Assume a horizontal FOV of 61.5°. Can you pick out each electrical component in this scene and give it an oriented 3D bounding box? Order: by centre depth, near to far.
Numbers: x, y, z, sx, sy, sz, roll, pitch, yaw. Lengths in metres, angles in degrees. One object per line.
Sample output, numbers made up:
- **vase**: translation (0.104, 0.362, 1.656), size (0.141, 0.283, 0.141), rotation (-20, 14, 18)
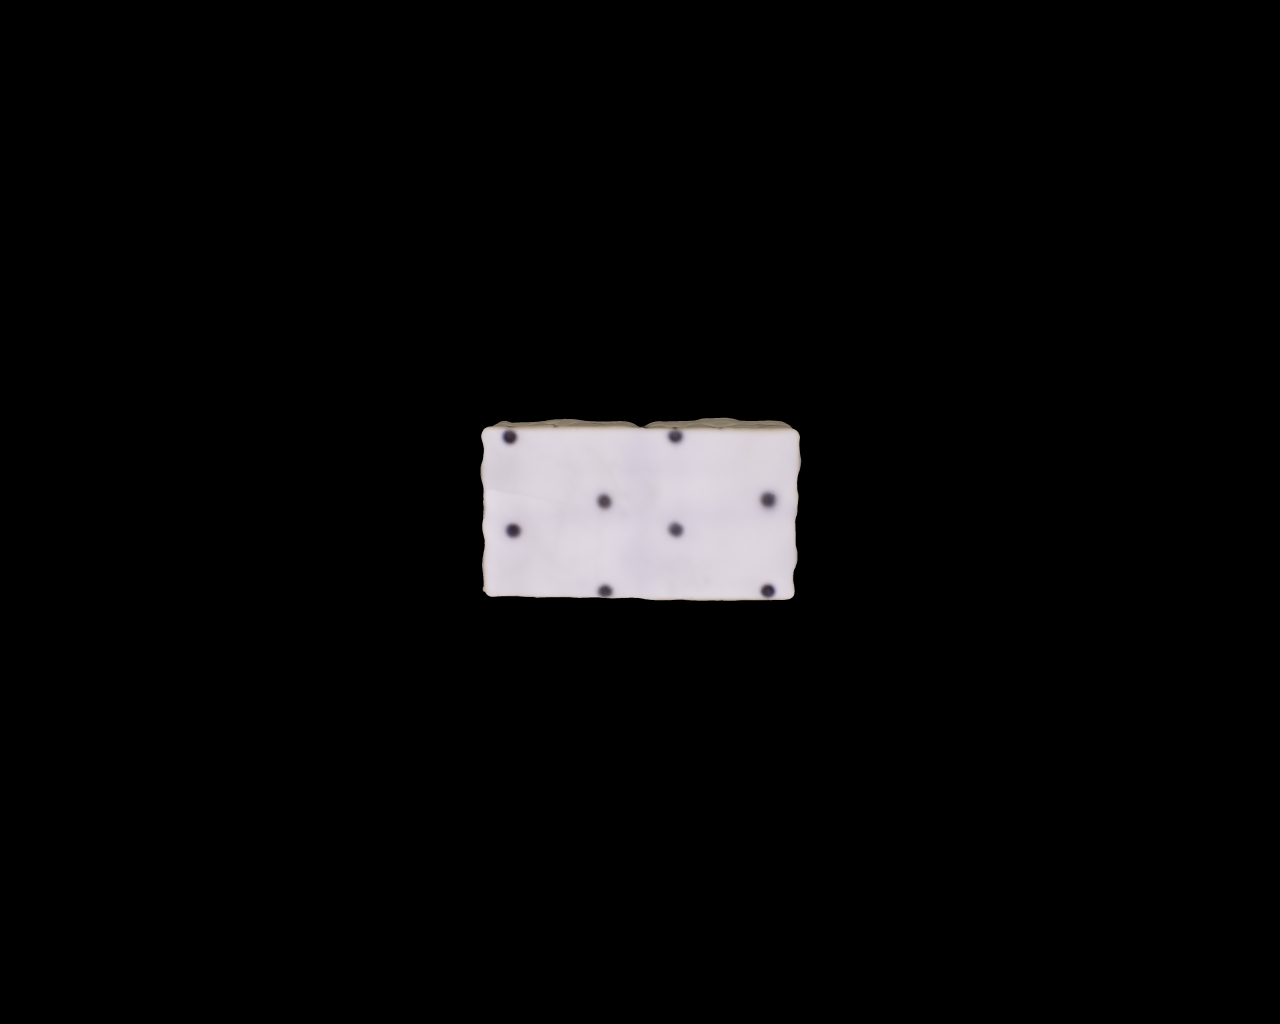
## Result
- **electrical component**: translation (0.001, -0.003, 0.650), size (0.186, 0.105, 0.060), rotation (0, 9, 0)
